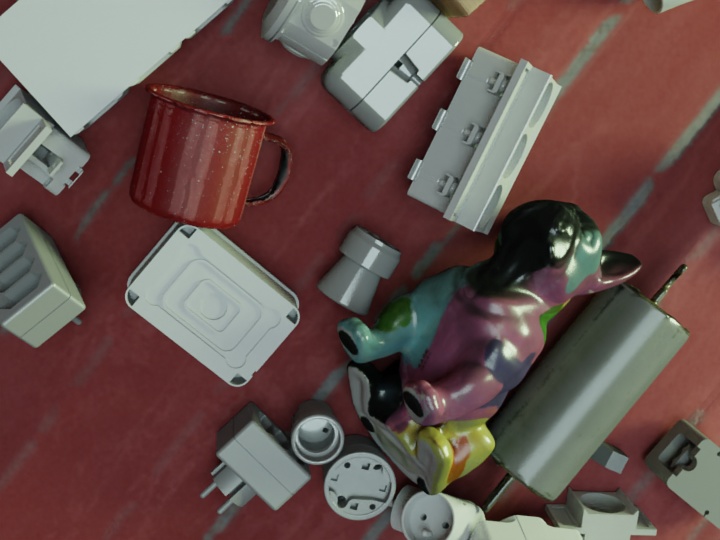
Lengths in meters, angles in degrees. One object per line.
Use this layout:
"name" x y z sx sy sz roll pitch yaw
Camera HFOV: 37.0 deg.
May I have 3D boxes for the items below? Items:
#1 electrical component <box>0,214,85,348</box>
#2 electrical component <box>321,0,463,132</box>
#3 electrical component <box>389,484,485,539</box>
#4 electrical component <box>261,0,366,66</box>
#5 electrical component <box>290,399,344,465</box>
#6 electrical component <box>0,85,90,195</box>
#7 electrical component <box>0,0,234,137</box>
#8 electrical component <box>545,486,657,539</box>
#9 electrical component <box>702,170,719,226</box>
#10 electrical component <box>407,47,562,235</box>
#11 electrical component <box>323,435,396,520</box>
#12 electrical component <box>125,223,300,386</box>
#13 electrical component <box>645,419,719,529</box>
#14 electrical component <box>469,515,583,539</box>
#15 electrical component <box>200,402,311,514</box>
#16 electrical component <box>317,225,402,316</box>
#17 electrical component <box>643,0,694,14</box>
"electrical component" -0.227 0.016 0.774 0.047 0.083 0.075 -39 141 2
"electrical component" 0.019 -0.154 0.775 0.059 0.053 0.095 42 94 -13
"electrical component" 0.050 0.192 0.844 0.079 0.077 0.043 15 81 28
"electrical component" -0.031 -0.186 0.750 0.051 0.080 0.080 29 97 -16
"electrical component" -0.034 0.123 0.828 0.040 0.046 0.040 -1 102 -7
"electrical component" -0.226 -0.088 0.751 0.042 0.081 0.064 -46 125 4
"electrical component" -0.170 -0.176 0.743 0.150 0.061 0.089 -40 103 2
"electrical component" 0.194 0.215 0.878 0.081 0.042 0.063 4 103 -7
"electrical component" 0.313 -0.058 0.828 0.078 0.057 0.058 -28 103 -1
"electrical component" 0.089 -0.095 0.787 0.063 0.079 0.121 28 98 18
"electrical component" -0.003 0.160 0.839 0.055 0.047 0.055 -1 102 -7
"electrical component" -0.108 0.021 0.793 0.113 0.057 0.078 40 94 -13
"electrical component" 0.283 0.169 0.872 0.089 0.055 0.050 39 95 -13
"electrical component" 0.113 0.270 0.844 0.089 0.061 0.150 10 119 -18
"electrical component" -0.088 0.155 0.828 0.077 0.047 0.065 -43 103 3
"electrical component" 0.000 0.000 0.809 0.045 0.045 0.055 30 96 -12
"electrical component" 0.240 -0.240 0.789 0.077 0.044 0.079 -24 103 -2
